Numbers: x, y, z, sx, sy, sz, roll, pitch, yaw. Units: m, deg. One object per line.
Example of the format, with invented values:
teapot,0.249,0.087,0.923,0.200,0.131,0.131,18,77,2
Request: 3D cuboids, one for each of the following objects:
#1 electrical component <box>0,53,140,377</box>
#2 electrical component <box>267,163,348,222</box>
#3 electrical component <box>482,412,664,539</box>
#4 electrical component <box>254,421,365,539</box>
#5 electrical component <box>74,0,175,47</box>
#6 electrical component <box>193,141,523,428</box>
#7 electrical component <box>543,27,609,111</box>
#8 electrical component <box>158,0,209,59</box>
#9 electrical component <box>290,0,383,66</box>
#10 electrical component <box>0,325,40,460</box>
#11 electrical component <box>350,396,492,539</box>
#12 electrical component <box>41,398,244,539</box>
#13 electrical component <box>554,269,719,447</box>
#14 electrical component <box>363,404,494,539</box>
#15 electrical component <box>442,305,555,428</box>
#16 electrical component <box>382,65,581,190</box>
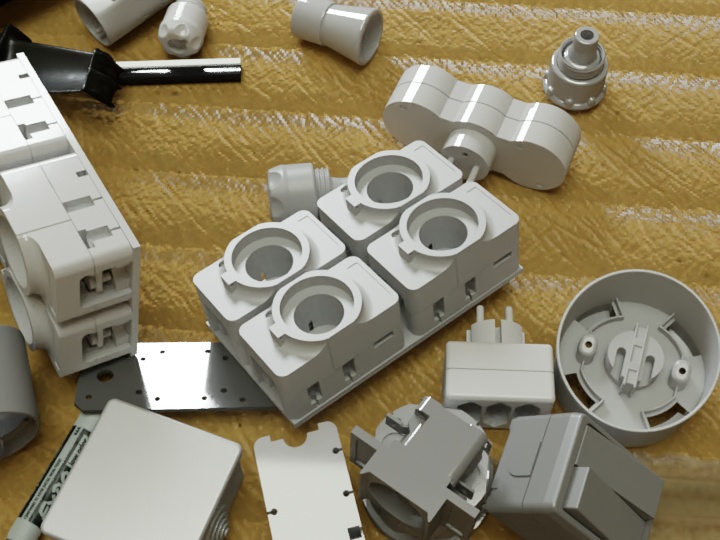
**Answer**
electrical component,-0.208,-0.035,0.689,0.060,0.105,0.186,-20,56,-27
electrical component,-0.033,-0.053,0.749,0.062,0.043,0.043,-6,60,-5
electrical component,0.130,0.131,0.614,0.096,0.061,0.061,40,59,-26
electrical component,-0.026,0.143,0.625,0.050,0.055,0.089,-13,61,-4
electrical component,-0.192,-0.224,0.850,0.077,0.043,0.079,-41,58,-18
electrical component,0.000,0.000,0.693,0.186,0.060,0.105,-33,53,-19
electrical component,0.163,-0.152,0.795,0.048,0.062,0.048,0,60,0
electrical component,-0.134,-0.196,0.839,0.035,0.035,0.061,9,58,5
electrical component,-0.020,-0.189,0.831,0.065,0.044,0.044,22,62,18
electrical component,-0.241,0.082,0.641,0.099,0.099,0.064,-20,68,-11
electrical component,0.036,0.109,0.594,0.081,0.042,0.063,33,64,17
electrical component,-0.124,0.136,0.635,0.100,0.048,0.099,18,61,11
electrical component,0.170,0.058,0.671,0.099,0.064,0.099,0,60,0
electrical component,0.041,0.122,0.641,0.080,0.051,0.080,0,60,0
electrical component,0.086,0.056,0.682,0.066,0.047,0.076,2,59,2
electrical component,0.080,-0.089,0.764,0.138,0.052,0.073,20,62,11
